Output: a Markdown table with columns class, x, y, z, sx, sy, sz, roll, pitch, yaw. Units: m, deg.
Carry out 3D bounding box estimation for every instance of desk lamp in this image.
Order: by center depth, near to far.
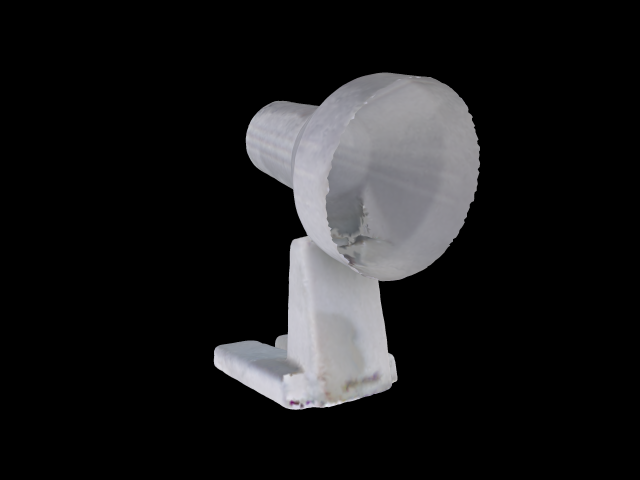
| class | x | y | z | sx | sy | sz | roll | pitch | yaw |
| --- | --- | --- | --- | --- | --- | --- | --- | --- | --- |
| desk lamp | 0.004 | 0.001 | 0.400 | 0.118 | 0.213 | 0.202 | -2 | 3 | -35 |
